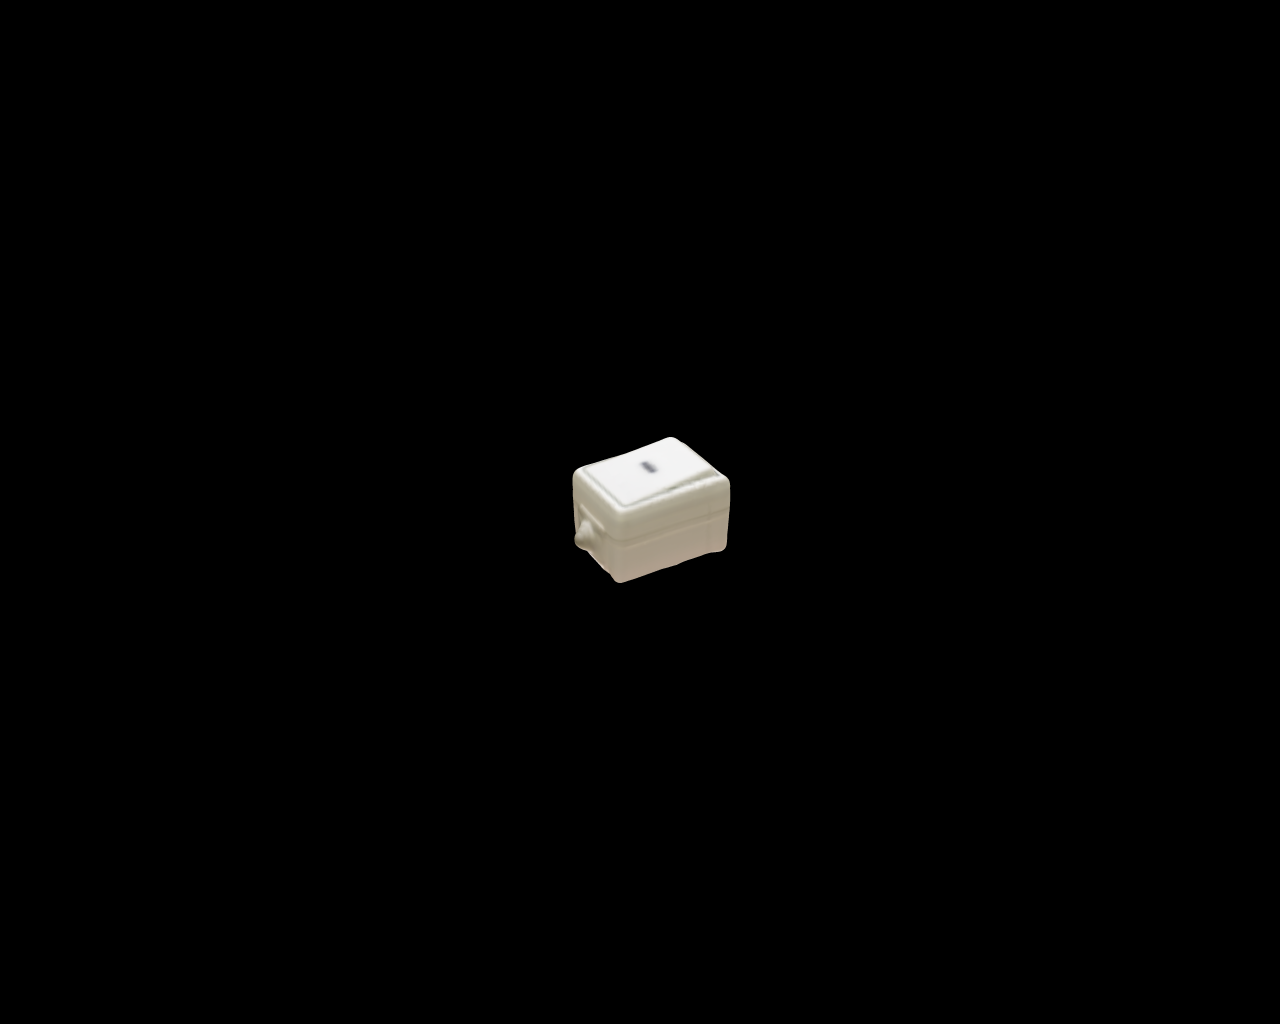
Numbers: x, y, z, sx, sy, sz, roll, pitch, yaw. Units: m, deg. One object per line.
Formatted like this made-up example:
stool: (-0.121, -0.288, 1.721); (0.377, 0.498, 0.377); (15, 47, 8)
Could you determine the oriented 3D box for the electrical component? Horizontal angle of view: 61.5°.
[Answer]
electrical component: (0.001, -0.003, 0.650); (0.096, 0.061, 0.062); (-17, 36, -24)
